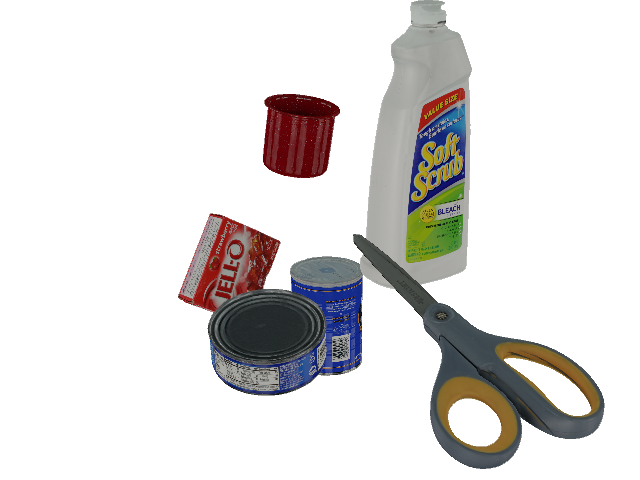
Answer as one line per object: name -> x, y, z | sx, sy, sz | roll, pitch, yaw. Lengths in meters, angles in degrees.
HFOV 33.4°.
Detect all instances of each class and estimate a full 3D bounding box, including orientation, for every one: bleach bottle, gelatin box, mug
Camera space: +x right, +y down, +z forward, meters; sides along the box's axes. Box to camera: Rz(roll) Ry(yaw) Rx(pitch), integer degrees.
bleach bottle -> 0.088, -0.088, 0.966 | 0.102, 0.251, 0.068 | -12, 23, -29
gelatin box -> -0.086, 0.028, 1.022 | 0.073, 0.089, 0.030 | 25, -7, -38
mug -> -0.022, -0.131, 1.318 | 0.093, 0.081, 0.117 | 17, 25, 21

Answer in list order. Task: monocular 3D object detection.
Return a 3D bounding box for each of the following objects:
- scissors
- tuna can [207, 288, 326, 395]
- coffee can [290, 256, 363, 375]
scissors -> 0.060, 0.059, 0.591 | 0.096, 0.016, 0.202 | -34, 46, -31
tuna can -> -0.038, 0.074, 0.776 | 0.086, 0.034, 0.086 | -1, 33, 1
coffee can -> 0.009, 0.105, 1.510 | 0.103, 0.140, 0.103 | 0, 20, 0
